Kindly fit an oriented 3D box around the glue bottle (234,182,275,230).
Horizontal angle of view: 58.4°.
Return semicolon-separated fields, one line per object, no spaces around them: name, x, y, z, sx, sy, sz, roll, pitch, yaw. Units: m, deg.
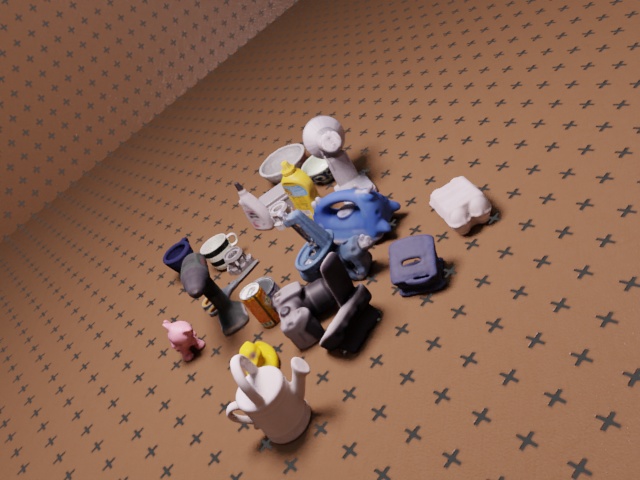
glue bottle;-0.198;-0.101;1.656;0.077;0.173;0.037;-3;43;38

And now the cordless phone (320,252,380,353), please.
cordless phone;0.030;0.126;1.156;0.093;0.185;0.148;1;46;41

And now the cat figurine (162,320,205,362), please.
cat figurine;-0.343;0.230;1.398;0.067;0.118;0.127;-45;35;-18

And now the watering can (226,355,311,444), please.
watering can;-0.098;0.278;1.058;0.173;0.194;0.100;-41;34;-13

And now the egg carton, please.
egg carton;0.316;-0.080;1.289;0.107;0.070;0.150;-32;33;2

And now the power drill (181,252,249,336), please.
power drill;-0.261;0.128;1.378;0.075;0.209;0.229;-35;33;-3

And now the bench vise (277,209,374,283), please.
bench vise;0.012;-0.003;1.307;0.207;0.220;0.121;-23;34;15

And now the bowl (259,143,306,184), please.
bowl;-0.107;-0.232;1.842;0.167;0.075;0.167;-22;34;16

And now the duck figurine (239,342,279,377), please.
duck figurine;-0.138;0.252;1.226;0.077;0.086;0.104;-23;34;16

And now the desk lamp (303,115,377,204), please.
desk lamp;0.048;-0.229;1.577;0.118;0.214;0.202;-32;33;1

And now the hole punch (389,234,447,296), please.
hole punch;0.200;0.052;1.195;0.108;0.091;0.101;-15;37;26

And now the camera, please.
camera;-0.028;0.142;1.262;0.137;0.101;0.143;-31;33;4

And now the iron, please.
iron;0.060;-0.070;1.426;0.257;0.142;0.119;-6;42;35

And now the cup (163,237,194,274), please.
cup;-0.397;0.057;1.692;0.091;0.095;0.118;-16;36;24
